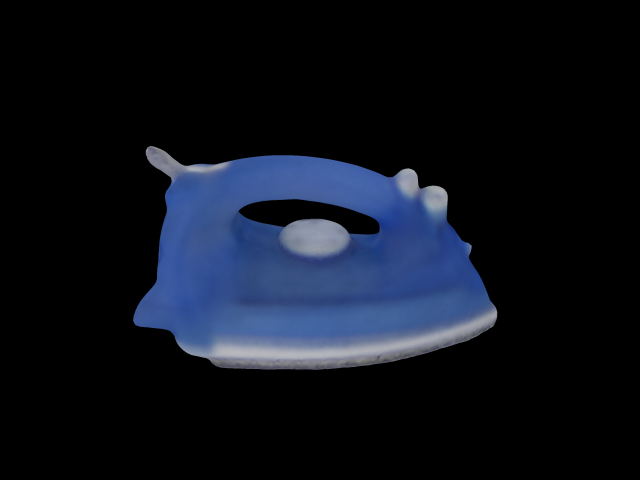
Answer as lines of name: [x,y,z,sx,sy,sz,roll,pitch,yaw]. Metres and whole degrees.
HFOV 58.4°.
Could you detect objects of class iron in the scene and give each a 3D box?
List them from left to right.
iron: [0.004,0.001,0.400,0.258,0.141,0.118,0,32,0]
